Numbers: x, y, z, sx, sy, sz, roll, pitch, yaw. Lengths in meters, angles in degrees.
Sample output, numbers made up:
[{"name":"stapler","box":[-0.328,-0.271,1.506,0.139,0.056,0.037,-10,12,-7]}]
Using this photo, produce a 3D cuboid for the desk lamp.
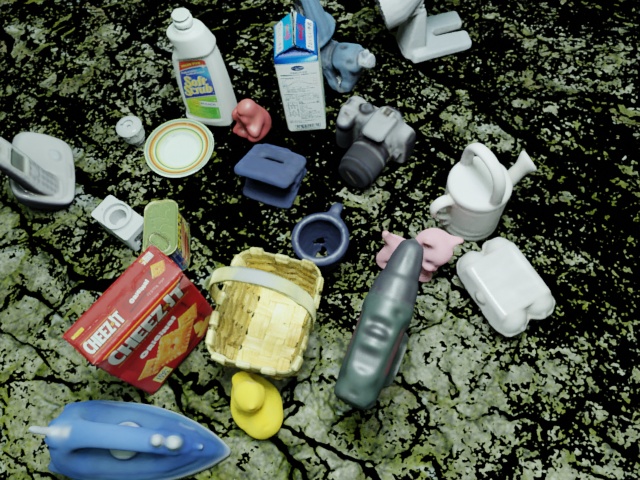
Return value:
[{"name":"desk lamp","box":[0.184,-0.442,1.064,0.203,0.214,0.118,-16,65,-3]}]

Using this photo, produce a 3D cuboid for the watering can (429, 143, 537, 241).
[{"name":"watering can","box":[0.256,-0.087,0.907,0.100,0.194,0.173,40,74,20]}]

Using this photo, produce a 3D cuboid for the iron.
[{"name":"iron","box":[-0.265,0.282,0.806,0.258,0.141,0.118,2,66,5]}]

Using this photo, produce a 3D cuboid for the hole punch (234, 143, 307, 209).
[{"name":"hole punch","box":[-0.086,-0.125,1.006,0.108,0.091,0.101,17,68,12]}]

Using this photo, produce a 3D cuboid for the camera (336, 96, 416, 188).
[{"name":"camera","box":[0.079,-0.171,1.010,0.143,0.101,0.137,31,71,17]}]

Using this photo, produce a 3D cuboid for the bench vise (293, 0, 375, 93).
[{"name":"bench vise","box":[0.005,-0.387,1.048,0.207,0.220,0.121,9,66,8]}]

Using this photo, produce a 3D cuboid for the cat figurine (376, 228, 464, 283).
[{"name":"cat figurine","box":[0.157,0.012,0.911,0.127,0.118,0.067,16,68,11]}]

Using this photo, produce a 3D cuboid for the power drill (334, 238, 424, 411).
[{"name":"power drill","box":[0.087,0.132,0.812,0.075,0.208,0.230,19,68,13]}]

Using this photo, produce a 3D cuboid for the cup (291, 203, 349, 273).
[{"name":"cup","box":[0.009,0.003,0.939,0.091,0.095,0.118,22,69,14]}]

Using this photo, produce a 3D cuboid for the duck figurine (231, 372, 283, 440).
[{"name":"duck figurine","box":[-0.098,0.240,0.843,0.077,0.086,0.104,-28,66,-8]}]

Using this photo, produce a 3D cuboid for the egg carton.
[{"name":"egg carton","box":[0.288,0.073,0.901,0.107,0.069,0.150,-28,67,-9]}]

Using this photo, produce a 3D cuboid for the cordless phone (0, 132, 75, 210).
[{"name":"cordless phone","box":[-0.507,-0.145,0.994,0.094,0.185,0.147,-15,65,-2]}]

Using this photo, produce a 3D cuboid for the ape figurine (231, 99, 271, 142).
[{"name":"ape figurine","box":[-0.130,-0.226,1.055,0.076,0.092,0.077,-17,65,-3]}]
